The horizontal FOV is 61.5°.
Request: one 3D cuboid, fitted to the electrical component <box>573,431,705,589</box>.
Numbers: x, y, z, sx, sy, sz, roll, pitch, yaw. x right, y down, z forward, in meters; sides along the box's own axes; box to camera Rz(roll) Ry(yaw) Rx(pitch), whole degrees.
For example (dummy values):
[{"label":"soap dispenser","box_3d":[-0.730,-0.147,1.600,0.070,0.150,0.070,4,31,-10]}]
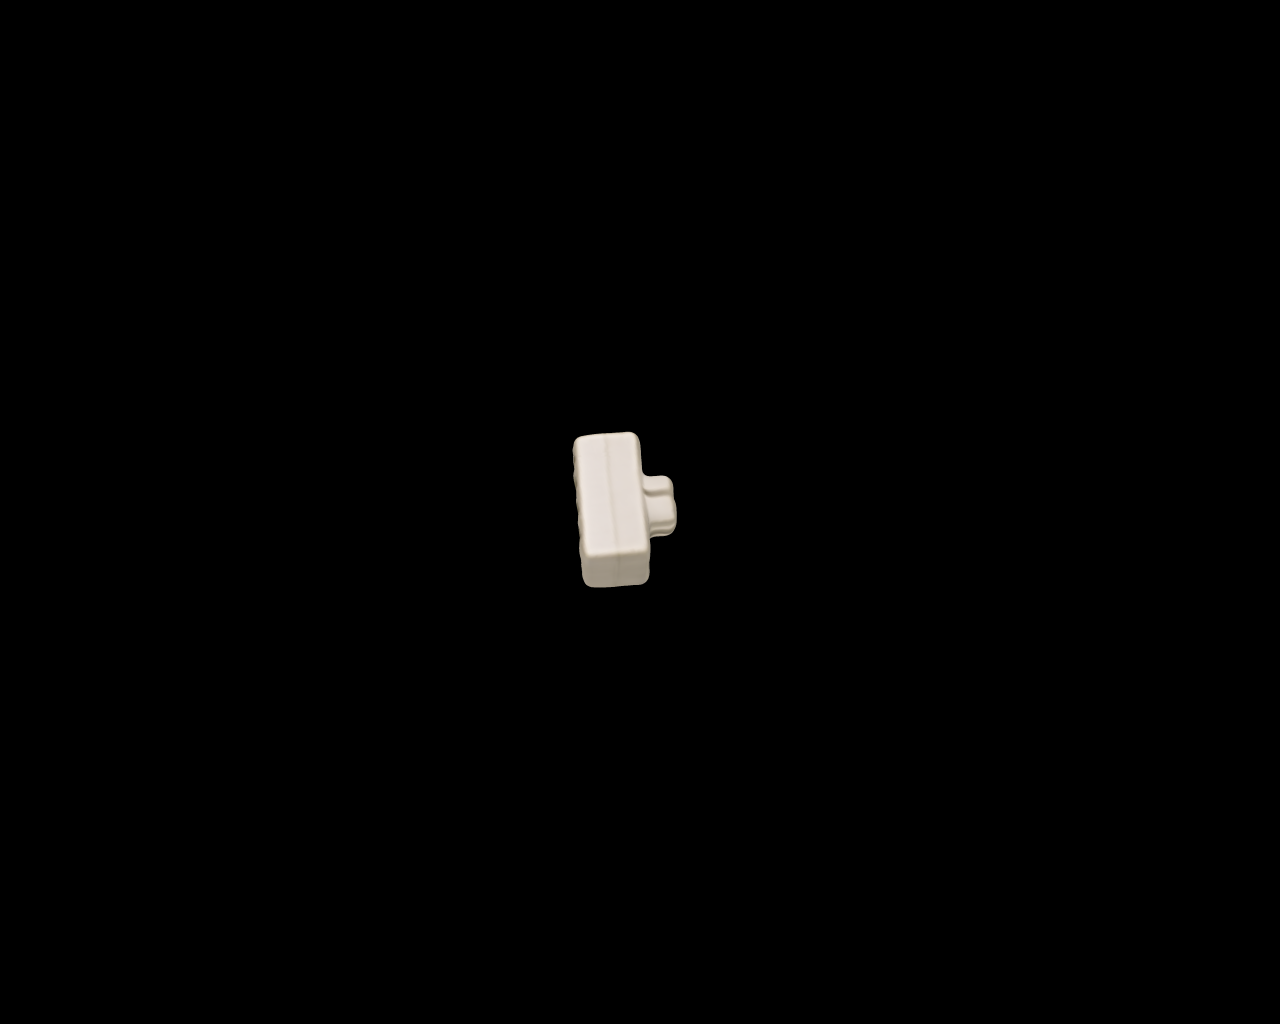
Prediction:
[{"label":"electrical component","box_3d":[0.001,-0.003,0.650,0.076,0.083,0.047,-4,-28,-2]}]
